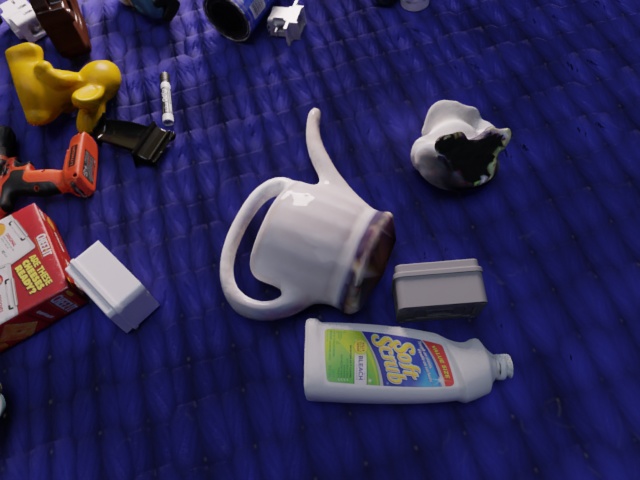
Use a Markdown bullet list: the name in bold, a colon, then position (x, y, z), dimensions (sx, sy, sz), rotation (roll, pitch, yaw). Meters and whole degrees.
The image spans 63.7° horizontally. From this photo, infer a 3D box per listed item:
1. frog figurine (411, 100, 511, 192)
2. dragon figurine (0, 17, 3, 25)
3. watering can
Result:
- **frog figurine**: position (0.201, -0.146, 0.787), dimensions (0.137, 0.120, 0.162), rotation (-25, 27, 1)
- **dragon figurine**: position (-0.793, -0.407, 1.015), dimensions (0.413, 0.246, 0.120), rotation (19, -18, 30)
- **watering can**: position (0.002, -0.037, 0.726), dimensions (0.225, 0.354, 0.102), rotation (20, -24, 14)
